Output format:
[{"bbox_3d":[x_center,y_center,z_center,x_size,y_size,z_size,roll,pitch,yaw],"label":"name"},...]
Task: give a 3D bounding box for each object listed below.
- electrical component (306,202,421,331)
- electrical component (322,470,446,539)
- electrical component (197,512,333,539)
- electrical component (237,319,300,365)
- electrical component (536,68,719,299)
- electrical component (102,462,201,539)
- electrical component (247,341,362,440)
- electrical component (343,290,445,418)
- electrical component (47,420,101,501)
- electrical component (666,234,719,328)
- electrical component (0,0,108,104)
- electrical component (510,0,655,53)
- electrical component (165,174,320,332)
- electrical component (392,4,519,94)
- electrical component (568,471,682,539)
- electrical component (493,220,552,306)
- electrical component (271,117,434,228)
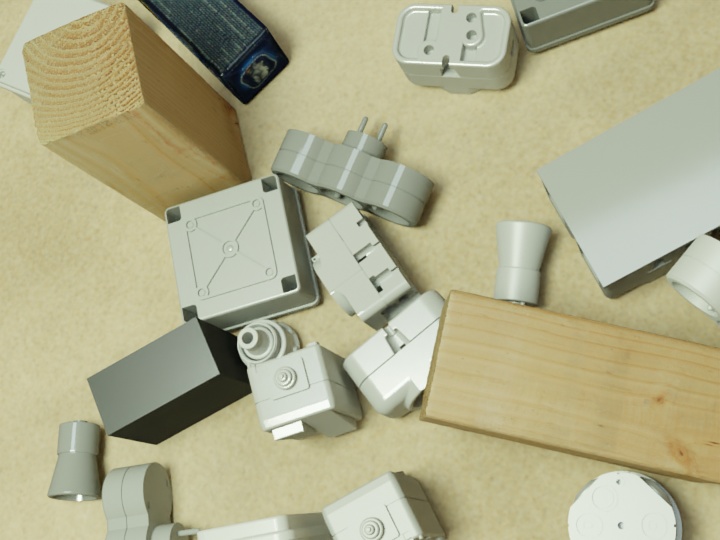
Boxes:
[{"bbox_3d":[0.000,0.000,0.877,0.056,0.050,0.089,-36,69,6],"label":"electrical component"},{"bbox_3d":[0.015,0.185,0.800,0.062,0.096,0.061,-31,69,8],"label":"electrical component"},{"bbox_3d":[-0.067,0.217,0.809,0.078,0.113,0.057,-14,75,14],"label":"electrical component"},{"bbox_3d":[-0.080,0.061,0.880,0.048,0.062,0.048,-4,75,16],"label":"electrical component"},{"bbox_3d":[0.244,-0.069,0.814,0.186,0.060,0.105,-29,70,8],"label":"electrical component"},{"bbox_3d":[-0.162,0.224,0.869,0.074,0.052,0.138,-11,73,14],"label":"electrical component"},{"bbox_3d":[-0.043,0.099,0.840,0.062,0.096,0.061,-20,71,11],"label":"electrical component"},{"bbox_3d":[0.043,0.070,0.844,0.095,0.054,0.059,-40,68,4],"label":"electrical component"},{"bbox_3d":[-0.241,0.161,0.917,0.044,0.044,0.065,-6,70,16],"label":"electrical component"},{"bbox_3d":[0.292,0.020,0.759,0.138,0.052,0.073,40,90,-5],"label":"electrical component"},{"bbox_3d":[-0.267,-0.198,1.009,0.109,0.056,0.108,23,84,21],"label":"electrical component"},{"bbox_3d":[0.173,-0.250,0.885,0.109,0.056,0.108,-19,71,12],"label":"electrical component"},{"bbox_3d":[-0.099,-0.011,0.908,0.109,0.056,0.108,-17,72,13],"label":"electrical component"},{"bbox_3d":[0.081,-0.183,0.894,0.095,0.059,0.053,7,78,19],"label":"electrical component"},{"bbox_3d":[0.189,0.183,0.770,0.080,0.051,0.080,-4,75,16],"label":"electrical component"},{"bbox_3d":[0.125,-0.003,0.845,0.044,0.044,0.065,5,82,18],"label":"electrical component"},{"bbox_3d":[-0.001,-0.093,0.901,0.138,0.052,0.073,21,83,21],"label":"electrical component"}]
